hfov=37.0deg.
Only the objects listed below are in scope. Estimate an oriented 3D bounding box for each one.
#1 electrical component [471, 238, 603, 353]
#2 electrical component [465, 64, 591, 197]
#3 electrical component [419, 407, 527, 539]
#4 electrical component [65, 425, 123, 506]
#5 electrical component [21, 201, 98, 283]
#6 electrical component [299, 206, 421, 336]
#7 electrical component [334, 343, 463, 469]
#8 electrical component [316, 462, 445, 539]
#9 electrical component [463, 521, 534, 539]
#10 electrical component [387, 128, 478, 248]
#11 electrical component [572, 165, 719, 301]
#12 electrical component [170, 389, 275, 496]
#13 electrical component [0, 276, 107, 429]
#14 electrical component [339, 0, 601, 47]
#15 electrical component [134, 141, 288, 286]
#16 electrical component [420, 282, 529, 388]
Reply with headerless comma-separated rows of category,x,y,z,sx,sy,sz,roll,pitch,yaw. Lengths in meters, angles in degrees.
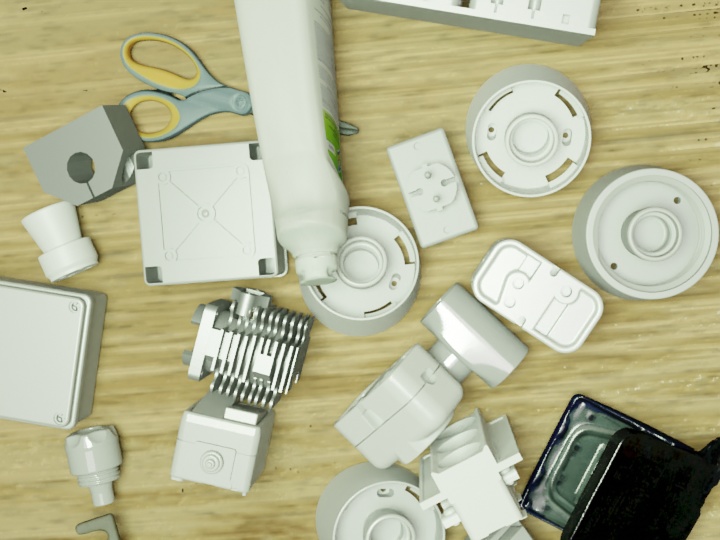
electrical component,0.135,0.018,0.832,0.095,0.059,0.053,33,95,2
electrical component,0.132,-0.107,0.837,0.099,0.064,0.099,1,107,5
electrical component,0.087,0.154,0.812,0.079,0.121,0.063,-28,93,5
electrical component,-0.214,0.160,0.874,0.043,0.043,0.062,-11,93,5
electrical component,-0.241,-0.023,0.867,0.045,0.045,0.055,-24,91,5
electrical component,0.000,0.000,0.852,0.099,0.064,0.099,0,80,-1
electrical component,0.032,0.109,0.830,0.059,0.054,0.095,44,133,1
electrical component,0.017,0.206,0.861,0.099,0.064,0.099,-1,93,-9
electrical component,0.118,0.247,0.832,0.062,0.061,0.096,-38,90,-31
electrical component,0.056,-0.063,0.826,0.047,0.076,0.083,-20,91,5
electrical component,0.220,-0.028,0.823,0.108,0.060,0.108,0,93,4
electrical component,-0.106,0.132,0.838,0.062,0.096,0.061,12,93,3
electrical component,-0.269,0.064,0.867,0.109,0.056,0.108,9,93,4
electrical component,0.081,-0.215,0.799,0.186,0.105,0.060,10,98,4
electrical component,-0.117,-0.045,0.850,0.109,0.056,0.108,-4,92,4
electrical component,0.078,0.064,0.846,0.077,0.044,0.079,43,95,1
